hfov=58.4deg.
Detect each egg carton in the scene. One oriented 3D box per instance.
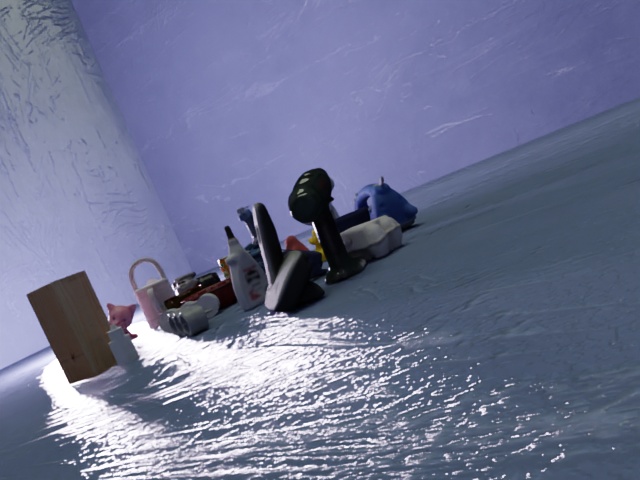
[{"bbox_3d":[0.087,0.005,1.139,0.150,0.069,0.107,-20,5,42],"label":"egg carton"}]

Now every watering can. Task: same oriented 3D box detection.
[{"bbox_3d":[-0.468,0.143,1.603,0.101,0.194,0.172,-26,5,-34],"label":"watering can"}]

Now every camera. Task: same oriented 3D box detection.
[{"bbox_3d":[-0.367,0.142,1.731,0.137,0.101,0.143,-24,4,-18],"label":"camera"}]

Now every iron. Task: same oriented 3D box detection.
[{"bbox_3d":[0.132,-0.074,1.438,0.119,0.141,0.257,-25,4,-21],"label":"iron"}]

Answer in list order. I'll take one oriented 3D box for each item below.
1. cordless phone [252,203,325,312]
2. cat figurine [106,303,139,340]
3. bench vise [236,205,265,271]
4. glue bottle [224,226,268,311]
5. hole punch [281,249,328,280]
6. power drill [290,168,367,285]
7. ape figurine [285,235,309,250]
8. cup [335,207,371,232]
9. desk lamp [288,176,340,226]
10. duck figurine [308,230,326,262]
[{"bbox_3d":[-0.074,0.024,0.950,0.094,0.185,0.147,-24,4,-15],"label":"cordless phone"},{"bbox_3d":[-0.534,0.220,1.500,0.127,0.118,0.067,-22,4,16],"label":"cat figurine"},{"bbox_3d":[-0.193,0.001,1.746,0.121,0.220,0.207,-23,4,-3],"label":"bench vise"},{"bbox_3d":[-0.156,0.052,1.158,0.037,0.173,0.078,-20,5,42],"label":"glue bottle"},{"bbox_3d":[-0.052,0.048,1.205,0.101,0.091,0.108,-25,4,-29],"label":"hole punch"},{"bbox_3d":[0.011,-0.032,1.060,0.075,0.208,0.230,-22,4,13],"label":"power drill"},{"bbox_3d":[-0.063,0.031,1.511,0.076,0.092,0.078,-20,5,39],"label":"ape figurine"},{"bbox_3d":[0.068,-0.009,1.261,0.118,0.095,0.091,-24,4,-8],"label":"cup"},{"bbox_3d":[0.017,-0.079,1.655,0.117,0.213,0.204,-21,4,29],"label":"desk lamp"},{"bbox_3d":[0.013,0.005,1.462,0.104,0.086,0.078,-20,5,41],"label":"duck figurine"}]
